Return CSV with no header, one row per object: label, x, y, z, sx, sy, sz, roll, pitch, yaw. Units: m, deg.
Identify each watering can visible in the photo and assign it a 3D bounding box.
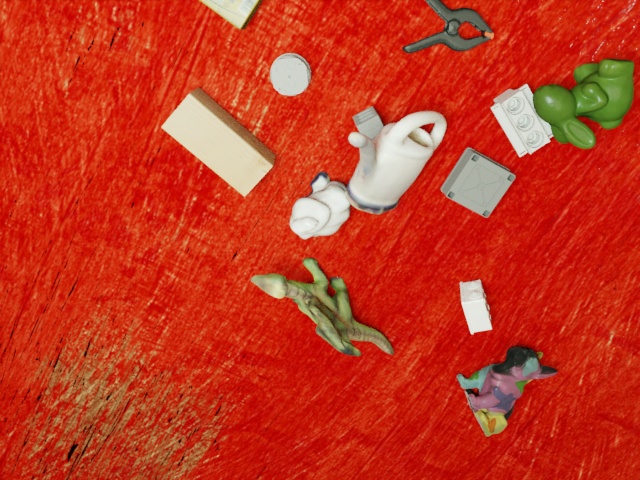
watering can,0.117,-0.143,0.958,0.105,0.351,0.220,46,128,19

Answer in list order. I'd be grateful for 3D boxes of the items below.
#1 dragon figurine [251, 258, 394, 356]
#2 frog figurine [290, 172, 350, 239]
dragon figurine,0.030,0.177,1.097,0.408,0.246,0.121,36,103,-12
frog figurine,0.003,-0.053,1.046,0.136,0.162,0.121,-35,110,13
